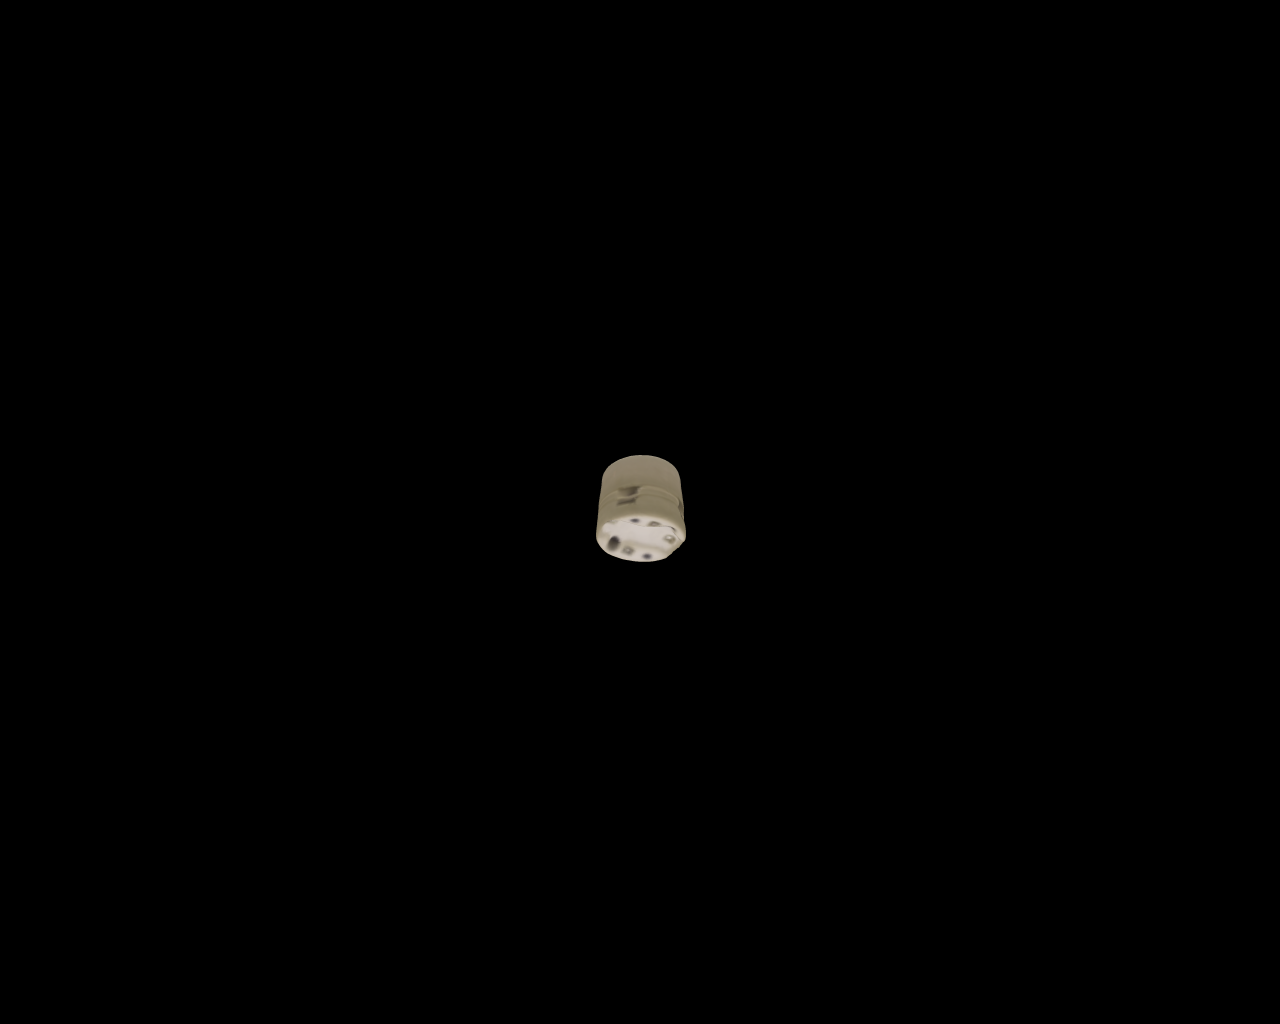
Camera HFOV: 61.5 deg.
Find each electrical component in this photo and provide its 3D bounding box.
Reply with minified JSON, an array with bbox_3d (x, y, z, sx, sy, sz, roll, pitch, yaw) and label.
[{"bbox_3d":[0.001,-0.003,0.650,0.055,0.047,0.055,0,-35,0],"label":"electrical component"}]
